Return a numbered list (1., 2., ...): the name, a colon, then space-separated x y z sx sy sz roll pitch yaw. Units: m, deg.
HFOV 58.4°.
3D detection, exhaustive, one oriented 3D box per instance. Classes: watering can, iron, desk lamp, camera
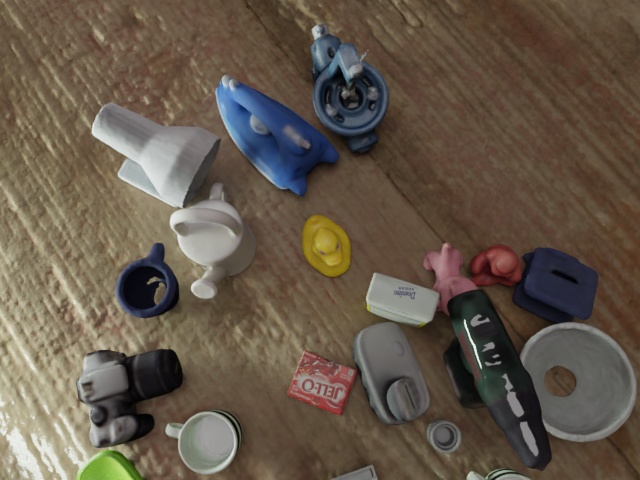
1. watering can: -0.160 -0.002 0.861 0.101 0.194 0.173 -19 76 -1
2. iron: -0.094 -0.197 0.931 0.258 0.141 0.119 41 82 11
3. desk lamp: -0.245 -0.124 0.885 0.203 0.213 0.118 25 79 9
4. camera: -0.280 0.226 0.860 0.137 0.101 0.143 -15 76 -1

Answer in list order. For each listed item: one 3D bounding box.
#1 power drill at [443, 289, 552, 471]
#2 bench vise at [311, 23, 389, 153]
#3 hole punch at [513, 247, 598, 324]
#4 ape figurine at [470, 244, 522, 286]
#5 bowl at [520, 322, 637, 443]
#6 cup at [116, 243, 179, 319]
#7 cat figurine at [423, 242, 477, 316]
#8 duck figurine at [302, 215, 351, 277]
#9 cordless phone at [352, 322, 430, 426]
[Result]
1. power drill: 0.233 0.186 0.786 0.075 0.208 0.229 -19 76 -1
2. bench vise: 0.025 -0.257 0.899 0.121 0.220 0.207 -39 77 -6
3. hole punch: 0.359 0.065 0.869 0.108 0.091 0.101 24 79 9
4. ape figurine: 0.276 0.039 0.880 0.077 0.092 0.076 35 81 11
5. bowl: 0.364 0.207 0.843 0.167 0.075 0.167 -1 76 3
6. cup: -0.256 0.068 0.900 0.091 0.095 0.118 9 77 6
7. cat figurine: 0.200 0.066 0.864 0.067 0.118 0.128 -8 76 2
8. duck figurine: 0.008 0.003 0.906 0.077 0.086 0.104 -25 76 -3
9. cordless phone: 0.102 0.186 0.805 0.094 0.185 0.147 -23 76 -2
